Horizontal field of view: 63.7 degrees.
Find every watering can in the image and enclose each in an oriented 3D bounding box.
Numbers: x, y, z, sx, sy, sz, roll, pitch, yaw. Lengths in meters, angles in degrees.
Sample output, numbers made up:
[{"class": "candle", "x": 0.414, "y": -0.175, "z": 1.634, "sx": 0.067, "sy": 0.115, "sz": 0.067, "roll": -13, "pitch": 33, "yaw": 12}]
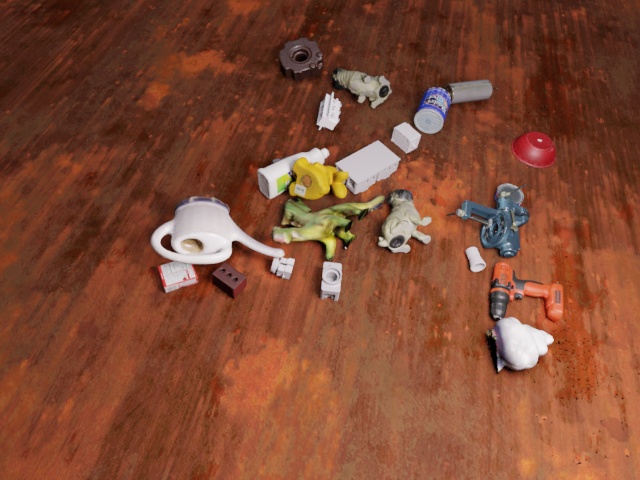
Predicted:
[{"class": "watering can", "x": -0.279, "y": -0.019, "z": 1.410, "sx": 0.348, "sy": 0.101, "sz": 0.230, "roll": 1, "pitch": 43, "yaw": -13}]

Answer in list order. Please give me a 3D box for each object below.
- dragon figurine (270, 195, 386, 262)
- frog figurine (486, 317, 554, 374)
[{"class": "dragon figurine", "x": 0.005, "y": -0.076, "z": 1.503, "sx": 0.244, "sy": 0.119, "sz": 0.417, "roll": 25, "pitch": 38, "yaw": 20}, {"class": "frog figurine", "x": 0.508, "y": 0.255, "z": 1.283, "sx": 0.159, "sy": 0.120, "sz": 0.140, "roll": -8, "pitch": 34, "yaw": 2}]
